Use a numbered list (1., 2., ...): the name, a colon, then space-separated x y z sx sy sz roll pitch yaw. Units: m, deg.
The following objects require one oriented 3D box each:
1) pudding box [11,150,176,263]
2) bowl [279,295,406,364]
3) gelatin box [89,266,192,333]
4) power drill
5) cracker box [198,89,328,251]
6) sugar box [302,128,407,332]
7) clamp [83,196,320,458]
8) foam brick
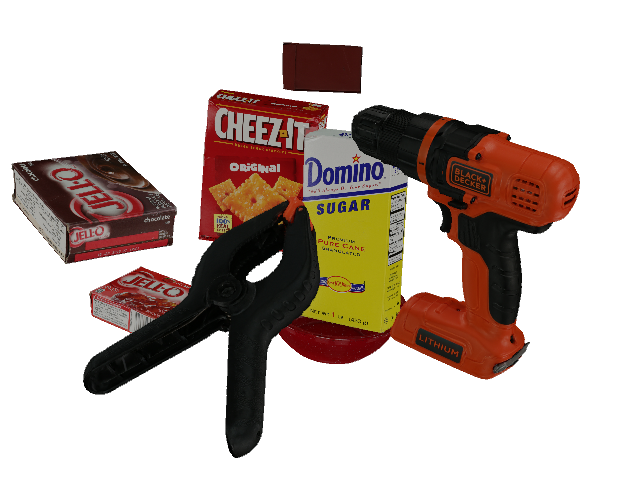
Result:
1. pudding box: -0.177 -0.028 0.828 0.089 0.039 0.114 -10 31 -35
2. bowl: 0.013 0.088 1.170 0.162 0.055 0.162 5 26 -2
3. gelatin box: -0.162 0.059 1.011 0.089 0.030 0.073 19 28 28
4. power drill: 0.097 -0.001 0.806 0.185 0.188 0.057 24 37 34
5. cracker box: -0.084 -0.096 1.531 0.164 0.214 0.072 9 22 7
6. sugar box: 0.030 -0.010 0.984 0.093 0.176 0.048 9 18 29
7. clamp: -0.046 0.048 0.630 0.120 0.171 0.039 29 -24 28
8. foam brick: 0.002 -0.188 1.165 0.078 0.051 0.053 0 11 -16
